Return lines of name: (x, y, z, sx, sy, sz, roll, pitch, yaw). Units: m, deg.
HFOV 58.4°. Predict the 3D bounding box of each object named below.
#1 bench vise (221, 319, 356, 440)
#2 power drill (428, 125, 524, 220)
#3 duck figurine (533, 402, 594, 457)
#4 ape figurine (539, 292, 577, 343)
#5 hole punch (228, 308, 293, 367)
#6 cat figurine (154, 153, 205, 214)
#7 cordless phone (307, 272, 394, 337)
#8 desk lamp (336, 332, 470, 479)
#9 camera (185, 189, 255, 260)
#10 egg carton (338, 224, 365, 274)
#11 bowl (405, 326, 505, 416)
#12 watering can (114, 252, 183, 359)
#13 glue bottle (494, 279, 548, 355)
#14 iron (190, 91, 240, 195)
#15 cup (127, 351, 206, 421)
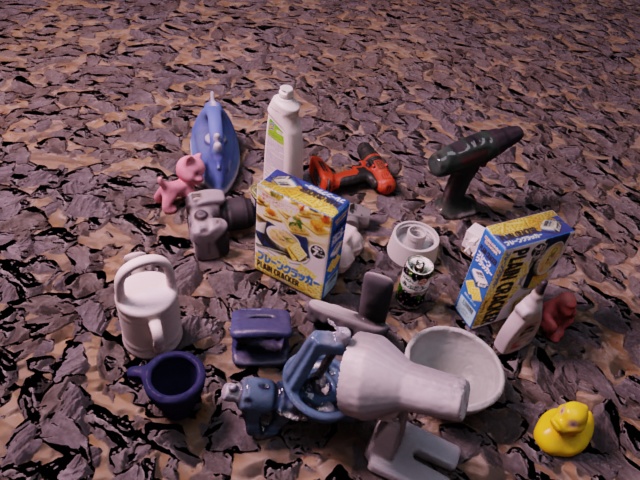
bench vise: (-0.031, 0.212, 0.830, 0.208, 0.220, 0.121, -14, 46, -22)
power drill: (0.341, -0.154, 1.300, 0.230, 0.208, 0.075, -15, 47, -23)
duck figurine: (0.399, 0.290, 0.912, 0.105, 0.086, 0.077, -13, 46, -22)
ape figurine: (0.455, 0.136, 1.086, 0.078, 0.092, 0.076, -6, 44, -15)
hole punch: (-0.103, 0.152, 0.980, 0.109, 0.091, 0.101, 1, 42, -8)
cat figurine: (-0.299, -0.136, 1.246, 0.128, 0.118, 0.067, -30, 54, -34)
cordless phone: (0.055, 0.108, 0.984, 0.147, 0.185, 0.094, 16, 43, 8)
desk lamp: (0.120, 0.246, 0.822, 0.203, 0.213, 0.118, 21, 44, 14)
camera: (-0.203, -0.047, 1.176, 0.137, 0.101, 0.143, -8, 44, -17)
egg carton: (0.011, 0.004, 1.177, 0.150, 0.069, 0.107, 23, 44, 16)
bowl: (0.216, 0.230, 0.957, 0.167, 0.075, 0.167, 5, 42, -4)
watering can: (-0.287, 0.093, 0.939, 0.172, 0.194, 0.101, 35, 49, 27)
glue bottle: (0.367, 0.132, 1.016, 0.078, 0.173, 0.037, -19, 48, -26)
iron: (-0.243, -0.231, 1.341, 0.119, 0.141, 0.258, -4, 43, -13)
cup: (-0.232, 0.230, 0.872, 0.117, 0.095, 0.091, 8, 42, 0)
